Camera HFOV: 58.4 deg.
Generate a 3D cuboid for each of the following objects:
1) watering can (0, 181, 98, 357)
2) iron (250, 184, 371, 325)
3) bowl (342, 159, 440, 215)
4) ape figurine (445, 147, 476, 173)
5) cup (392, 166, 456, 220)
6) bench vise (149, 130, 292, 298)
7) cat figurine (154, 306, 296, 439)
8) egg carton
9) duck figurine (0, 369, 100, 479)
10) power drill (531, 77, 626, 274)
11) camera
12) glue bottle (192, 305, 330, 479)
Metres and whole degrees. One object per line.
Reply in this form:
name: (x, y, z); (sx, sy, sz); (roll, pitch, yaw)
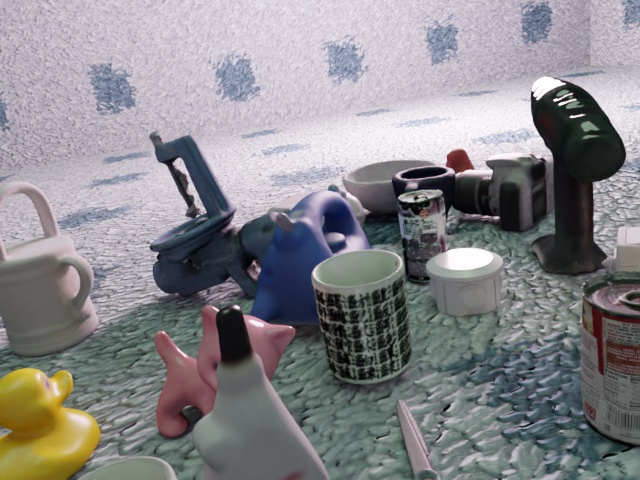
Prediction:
watering can: (-0.344, 0.029, 0.671); (0.173, 0.194, 0.101); (-8, 18, 2)
iron: (0.006, 0.002, 0.669); (0.118, 0.141, 0.259); (-2, 19, 19)
bowl: (0.125, -0.086, 0.984); (0.167, 0.075, 0.167); (-8, 18, 3)
ape figurine: (0.239, -0.115, 0.988); (0.076, 0.092, 0.078); (1, 21, 27)
cup: (0.150, -0.049, 0.830); (0.091, 0.095, 0.118); (0, 20, 26)
bench vise: (-0.128, -0.039, 0.730); (0.207, 0.220, 0.121); (-10, 18, -2)
cat figurine: (-0.080, 0.100, 0.457); (0.127, 0.118, 0.067); (1, 21, 28)
egg carton: (-0.008, -0.030, 0.889); (0.150, 0.069, 0.107); (0, 20, 26)
duck figurine: (-0.229, 0.144, 0.444); (0.077, 0.086, 0.105); (3, 22, 32)
power drill: (0.287, -0.077, 0.669); (0.075, 0.208, 0.229); (-6, 19, 9)
camera: (0.276, -0.084, 0.867); (0.136, 0.101, 0.143); (8, 25, 41)
glue bottle: (-0.034, 0.114, 0.304); (0.078, 0.173, 0.037); (-19, 21, -28)
